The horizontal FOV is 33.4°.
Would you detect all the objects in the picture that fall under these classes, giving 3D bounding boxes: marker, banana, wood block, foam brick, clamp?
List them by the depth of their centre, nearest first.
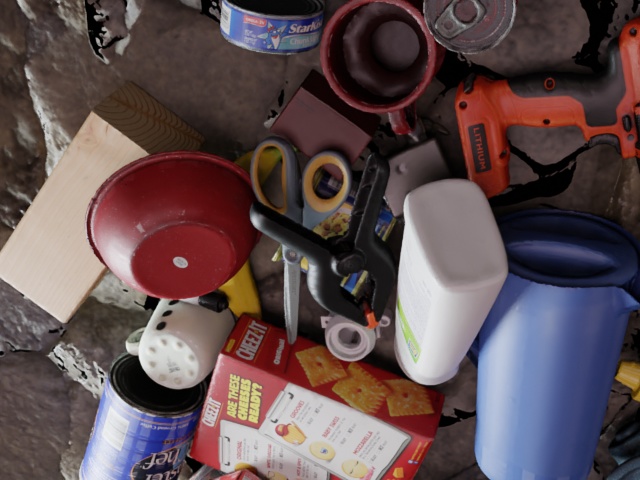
[{"bbox_3d":[0.028,0.004,0.908,0.120,0.039,0.171,-26,130,9],"label":"clamp"},{"bbox_3d":[0.006,-0.101,0.928,0.078,0.051,0.053,36,118,-5],"label":"foam brick"},{"bbox_3d":[-0.208,-0.034,0.995,0.091,0.090,0.206,37,118,-5],"label":"wood block"},{"bbox_3d":[-0.073,-0.007,1.003,0.069,0.037,0.198,17,119,6],"label":"banana"},{"bbox_3d":[-0.141,0.048,1.039,0.121,0.020,0.020,15,120,26],"label":"marker"}]

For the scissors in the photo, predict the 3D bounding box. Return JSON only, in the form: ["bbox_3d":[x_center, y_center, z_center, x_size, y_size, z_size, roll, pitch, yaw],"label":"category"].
[{"bbox_3d":[-0.006,0.001,0.935,0.096,0.016,0.202,-8,115,14],"label":"scissors"}]

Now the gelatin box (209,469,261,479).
[{"bbox_3d":[-0.067,0.269,1.077,0.089,0.030,0.073,39,143,-16],"label":"gelatin box"}]

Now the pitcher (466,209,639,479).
[{"bbox_3d":[0.191,0.100,0.945,0.145,0.149,0.243,0,120,-2],"label":"pitcher"}]

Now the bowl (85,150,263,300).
[{"bbox_3d":[-0.122,0.001,0.929,0.162,0.055,0.162,-7,134,-8],"label":"bowl"}]

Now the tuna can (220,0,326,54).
[{"bbox_3d":[-0.039,-0.183,0.879,0.086,0.086,0.034,13,120,8],"label":"tuna can"}]

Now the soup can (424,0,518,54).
[{"bbox_3d":[0.120,-0.190,0.824,0.068,0.102,0.068,6,117,12],"label":"soup can"}]

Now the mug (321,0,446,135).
[{"bbox_3d":[0.059,-0.144,0.867,0.093,0.081,0.117,-12,102,21],"label":"mug"}]

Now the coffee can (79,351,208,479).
[{"bbox_3d":[-0.182,0.197,1.094,0.103,0.102,0.140,22,119,3],"label":"coffee can"}]

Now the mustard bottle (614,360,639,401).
[{"bbox_3d":[0.352,0.146,0.932,0.191,0.096,0.058,19,120,5],"label":"mustard bottle"}]

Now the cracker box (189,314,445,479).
[{"bbox_3d":[-0.006,0.182,1.049,0.214,0.072,0.164,22,129,3],"label":"cracker box"}]

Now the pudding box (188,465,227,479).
[{"bbox_3d":[-0.083,0.282,1.146,0.113,0.039,0.090,42,118,-8],"label":"pudding box"}]

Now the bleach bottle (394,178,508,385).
[{"bbox_3d":[0.098,0.054,0.923,0.068,0.102,0.251,-11,153,-10],"label":"bleach bottle"}]

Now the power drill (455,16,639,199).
[{"bbox_3d":[0.214,-0.082,0.880,0.188,0.057,0.184,-9,110,15],"label":"power drill"}]

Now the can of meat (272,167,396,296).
[{"bbox_3d":[0.016,-0.009,0.967,0.084,0.057,0.102,27,119,-1],"label":"can of meat"}]
